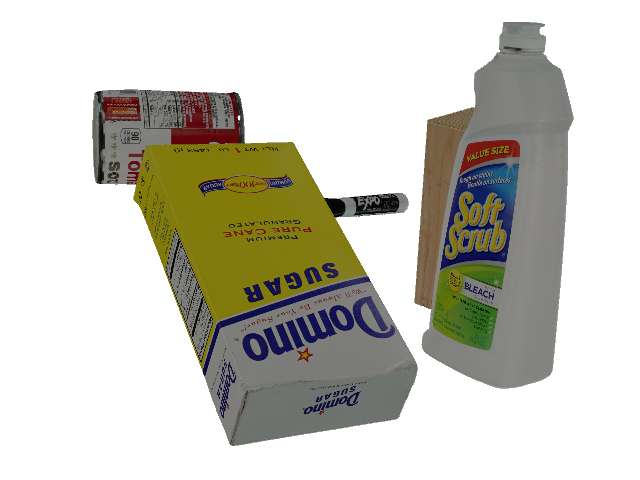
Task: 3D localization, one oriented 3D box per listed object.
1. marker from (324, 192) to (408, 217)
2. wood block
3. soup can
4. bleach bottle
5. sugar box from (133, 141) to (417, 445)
[{"bbox_3d":[0.036,-0.031,0.946,0.020,0.020,0.120,0,4,40],"label":"marker"},{"bbox_3d":[0.167,-0.027,1.134,0.090,0.206,0.090,20,27,38],"label":"wood block"},{"bbox_3d":[-0.111,-0.074,0.769,0.102,0.068,0.069,-1,0,-15],"label":"soup can"},{"bbox_3d":[0.128,-0.028,0.759,0.067,0.251,0.103,-9,20,-33],"label":"bleach bottle"},{"bbox_3d":[-0.028,0.018,0.551,0.093,0.048,0.176,-5,43,-26],"label":"sugar box"}]
